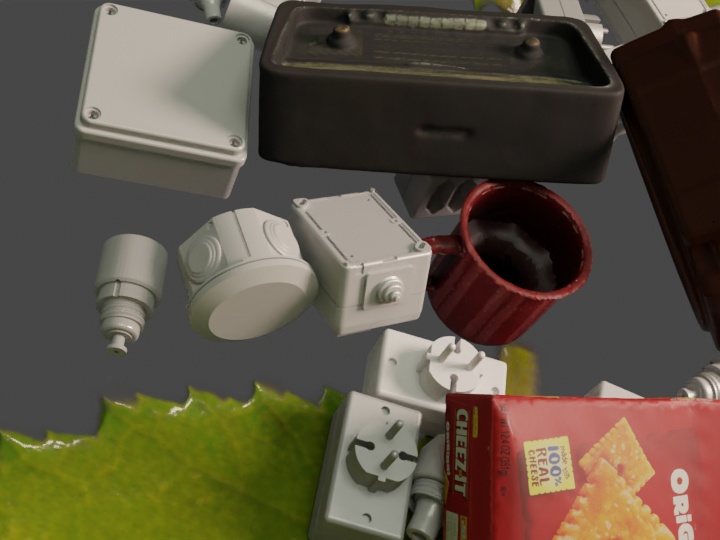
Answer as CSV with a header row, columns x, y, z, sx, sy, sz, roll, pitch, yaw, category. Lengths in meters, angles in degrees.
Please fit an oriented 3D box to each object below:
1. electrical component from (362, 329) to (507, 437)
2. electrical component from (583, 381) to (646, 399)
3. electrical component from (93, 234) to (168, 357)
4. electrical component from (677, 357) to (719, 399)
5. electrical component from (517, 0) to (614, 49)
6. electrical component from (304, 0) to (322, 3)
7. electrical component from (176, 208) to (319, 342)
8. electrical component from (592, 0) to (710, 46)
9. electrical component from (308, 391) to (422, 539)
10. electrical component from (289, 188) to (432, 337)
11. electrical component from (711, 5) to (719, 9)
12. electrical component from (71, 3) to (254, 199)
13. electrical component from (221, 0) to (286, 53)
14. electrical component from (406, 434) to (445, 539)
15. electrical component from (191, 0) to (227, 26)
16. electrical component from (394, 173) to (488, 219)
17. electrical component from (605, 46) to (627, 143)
x,y,z,sx,sy,sz,roll,pitch,yaw,category
0.052,0.066,0.662,0.083,0.075,0.047,17,55,-10,electrical component
0.176,0.126,0.688,0.083,0.047,0.075,23,54,-6,electrical component
-0.139,0.015,0.643,0.040,0.040,0.078,12,56,-13,electrical component
0.256,0.081,0.752,0.078,0.040,0.040,-10,63,-26,electrical component
0.175,-0.194,0.892,0.077,0.047,0.065,1,59,-20,electrical component
-0.058,-0.224,0.824,0.055,0.048,0.066,36,53,14,electrical component
-0.070,0.005,0.653,0.080,0.080,0.051,-8,57,-25,electrical component
0.254,-0.219,0.929,0.062,0.061,0.096,-12,64,-27,electrical component
0.009,0.111,0.617,0.047,0.075,0.083,18,54,-9,electrical component
0.000,0.000,0.677,0.062,0.061,0.096,-10,37,-26,electrical component
0.324,-0.216,0.965,0.081,0.043,0.043,-21,69,-31,electrical component
-0.130,-0.112,0.717,0.109,0.056,0.108,10,56,-15,electrical component
-0.058,-0.178,0.795,0.081,0.043,0.043,22,54,-6,electrical component
0.047,0.133,0.638,0.043,0.043,0.062,32,55,0,electrical component
-0.113,-0.209,0.800,0.035,0.035,0.061,-2,63,-22,electrical component
0.060,-0.083,0.777,0.066,0.047,0.076,-6,56,-24,electrical component
0.186,-0.132,0.849,0.095,0.059,0.053,-21,69,-30,electrical component
